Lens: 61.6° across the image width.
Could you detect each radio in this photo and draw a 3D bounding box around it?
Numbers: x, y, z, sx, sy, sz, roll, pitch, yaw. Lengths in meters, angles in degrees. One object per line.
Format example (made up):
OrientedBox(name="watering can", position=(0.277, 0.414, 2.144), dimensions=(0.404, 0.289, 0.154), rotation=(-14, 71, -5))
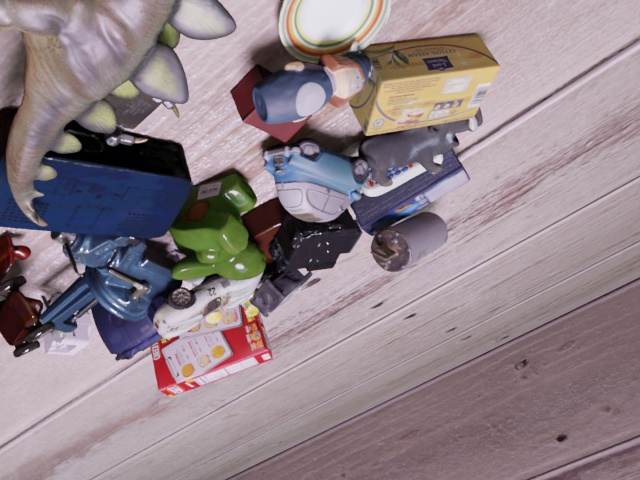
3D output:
OrientedBox(name="radio", position=(-0.278, -0.071, 0.648), dimensions=(0.229, 0.073, 0.131), rotation=(5, 142, -43))

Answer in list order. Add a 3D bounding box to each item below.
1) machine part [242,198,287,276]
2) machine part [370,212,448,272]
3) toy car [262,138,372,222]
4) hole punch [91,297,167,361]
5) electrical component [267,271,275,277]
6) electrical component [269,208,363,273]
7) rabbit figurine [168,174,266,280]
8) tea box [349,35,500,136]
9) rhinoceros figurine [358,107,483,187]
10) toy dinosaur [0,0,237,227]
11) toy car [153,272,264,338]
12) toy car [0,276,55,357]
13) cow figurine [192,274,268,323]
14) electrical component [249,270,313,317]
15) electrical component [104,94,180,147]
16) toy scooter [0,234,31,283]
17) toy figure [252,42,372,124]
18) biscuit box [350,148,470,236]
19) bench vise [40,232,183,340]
OrientedBox(name="machine part", position=(-0.065, -0.005, 0.930), dimensions=(0.179, 0.056, 0.179), rotation=(-17, 151, -10))
OrientedBox(name="machine part", position=(0.163, 0.001, 0.955), dimensions=(0.079, 0.079, 0.243), rotation=(-42, 168, 33))
OrientedBox(name="toy car", position=(-0.006, -0.077, 0.762), dimensions=(0.109, 0.103, 0.161), rotation=(-1, 170, 44))
OrientedBox(name="hole punch", position=(-0.328, 0.130, 0.928), dimensions=(0.142, 0.116, 0.092), rotation=(-30, 143, 15))
OrientedBox(name="electrical component", position=(-0.083, 0.051, 1.050), dimensions=(0.094, 0.021, 0.063), rotation=(-29, 151, 16))
OrientedBox(name="electrical component", position=(-0.002, -0.003, 0.865), dimensions=(0.134, 0.058, 0.114), rotation=(-7, 148, -28))
OrientedBox(name="rabbit figurine", position=(-0.151, 0.012, 0.801), dimensions=(0.159, 0.121, 0.170), rotation=(-17, 138, 13))
OrientedBox(name="tea box", position=(0.133, -0.202, 0.704), dimensions=(0.170, 0.068, 0.098), rotation=(-11, 150, -17))
OrientedBox(name="rhinoceros figurine", position=(0.148, -0.155, 0.806), dimensions=(0.190, 0.073, 0.112), rotation=(-20, 142, 1))
OrientedBox(name="toy dinosaur", position=(-0.188, -0.183, 0.448), dimensions=(0.471, 0.105, 0.198), rotation=(-44, 147, 23))
OrientedBox(name="toy car", position=(-0.173, 0.092, 0.869), dimensions=(0.202, 0.056, 0.073), rotation=(-25, 158, -35))
OrientedBox(name="toy car", position=(-0.421, 0.109, 0.759), dimensions=(0.053, 0.089, 0.202), rotation=(-30, 179, -41))
OrientedBox(name="cow figurine", position=(-0.147, 0.091, 1.001), dimensions=(0.167, 0.098, 0.068), rotation=(-7, 130, -35))
OrientedBox(name="electrical component", position=(-0.063, 0.077, 0.951), dimensions=(0.119, 0.048, 0.075), rotation=(-41, 174, -48))
OrientedBox(name="electrical component", position=(-0.205, -0.148, 0.587), dimensions=(0.102, 0.045, 0.078), rotation=(-31, 152, 16))
OrientedBox(name="toy scooter", position=(-0.462, 0.028, 0.688), dimensions=(0.135, 0.075, 0.183), rotation=(-25, 155, 7))
OrientedBox(name="toy figure", position=(0.000, -0.173, 0.606), dimensions=(0.154, 0.058, 0.064), rotation=(-25, 163, -21))
OrientedBox(name="biscuit box", position=(0.153, -0.084, 0.933), dimensions=(0.203, 0.063, 0.059), rotation=(-30, 152, 17))
OrientedBox(name="bench vise", position=(-0.333, 0.066, 0.796), dimensions=(0.240, 0.129, 0.223), rotation=(-38, 153, 12))
